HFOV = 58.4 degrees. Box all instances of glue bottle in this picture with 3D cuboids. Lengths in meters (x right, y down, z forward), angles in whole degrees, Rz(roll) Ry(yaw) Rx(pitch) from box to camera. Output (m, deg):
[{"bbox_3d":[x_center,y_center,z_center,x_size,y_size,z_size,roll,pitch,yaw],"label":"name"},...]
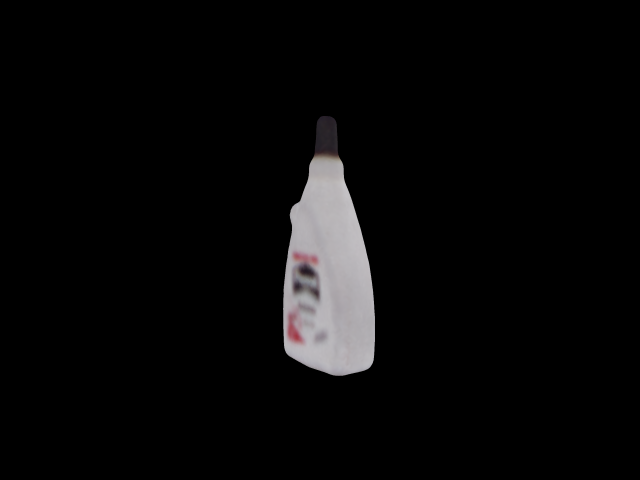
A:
[{"bbox_3d":[0.004,0.001,0.400,0.037,0.173,0.077,-3,5,-37],"label":"glue bottle"}]
